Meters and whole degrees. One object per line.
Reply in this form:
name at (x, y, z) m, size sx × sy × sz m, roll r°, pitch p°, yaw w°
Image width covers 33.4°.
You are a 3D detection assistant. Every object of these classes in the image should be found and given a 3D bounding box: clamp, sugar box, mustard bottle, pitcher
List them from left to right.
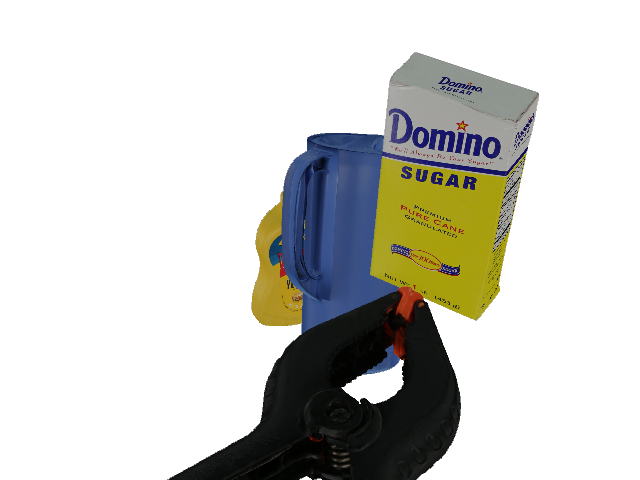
mustard bottle at (-0.034, 0.011, 1.327) m, size 0.096 × 0.192 × 0.058 m, roll -7°, pitch 29°, yaw -22°
pitcher at (0.034, 0.012, 1.111) m, size 0.149 × 0.243 × 0.145 m, roll 6°, pitch 13°, yaw 1°
clamp at (0.014, 0.085, 0.408) m, size 0.120 × 0.039 × 0.171 m, roll 27°, pitch 50°, yaw 20°
sugar box at (0.088, -0.034, 0.741) m, size 0.093 × 0.176 × 0.048 m, roll 22°, pitch 47°, yaw 22°
